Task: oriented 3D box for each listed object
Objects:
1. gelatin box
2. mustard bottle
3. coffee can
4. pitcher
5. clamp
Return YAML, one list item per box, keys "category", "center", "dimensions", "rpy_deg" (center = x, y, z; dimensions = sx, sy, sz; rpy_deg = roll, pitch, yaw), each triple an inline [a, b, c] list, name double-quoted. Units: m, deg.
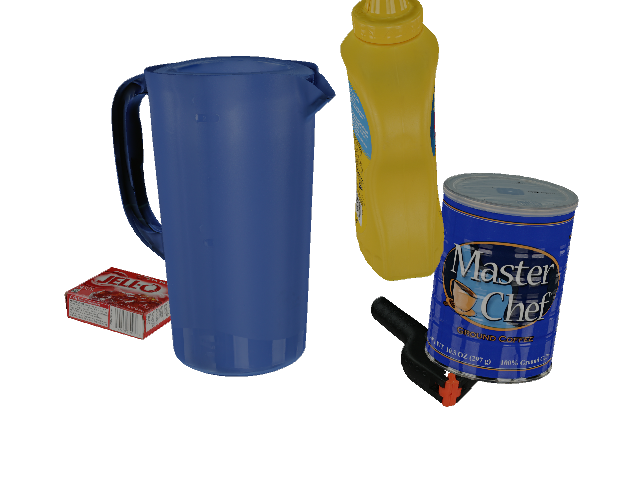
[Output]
- category: "gelatin box"
  center: [-0.182, 0.057, 1.002]
  dimensions: [0.089, 0.030, 0.073]
  rpy_deg: [14, 23, 23]
- category: "mustard bottle"
  center: [0.045, -0.075, 0.659]
  dimensions: [0.058, 0.191, 0.096]
  rpy_deg: [-6, 39, 1]
- category: "coffee can"
  center: [0.140, 0.027, 0.836]
  dimensions: [0.103, 0.140, 0.103]
  rpy_deg: [4, 17, -2]
- category: "pitcher"
  center: [-0.077, -0.023, 0.845]
  dimensions: [0.144, 0.243, 0.149]
  rpy_deg: [-6, 16, -23]
- category: "clamp"
  center: [0.125, 0.102, 1.051]
  dimensions: [0.120, 0.039, 0.171]
  rpy_deg: [-8, 30, -8]
